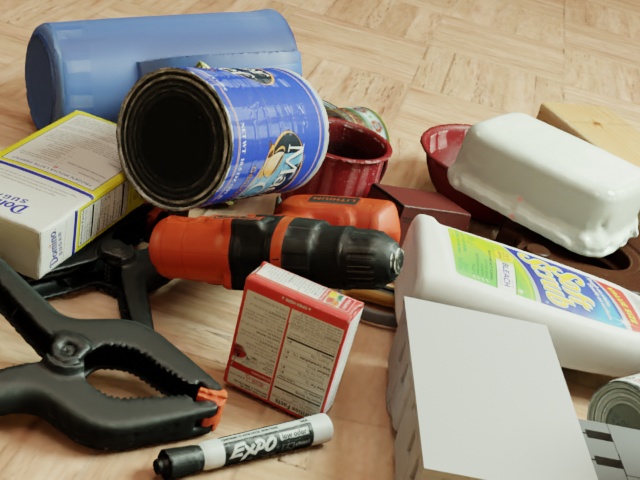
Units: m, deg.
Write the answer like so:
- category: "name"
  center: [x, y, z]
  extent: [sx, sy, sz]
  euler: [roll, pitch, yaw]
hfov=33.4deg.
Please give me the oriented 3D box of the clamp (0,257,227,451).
- category: "clamp"
  center: [-0.161, 0.071, 0.661]
  extent: [0.210, 0.036, 0.164]
  euler: [12, 41, -9]

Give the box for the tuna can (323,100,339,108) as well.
- category: "tuna can"
  center: [-0.015, -0.125, 1.117]
  extent: [0.086, 0.034, 0.086]
  euler: [15, 24, -7]

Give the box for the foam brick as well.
- category: "foam brick"
  center: [0.080, -0.013, 0.922]
  extent: [0.078, 0.053, 0.051]
  euler: [8, 20, -34]

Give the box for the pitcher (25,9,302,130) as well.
- category: "pitcher"
  center: [-0.143, -0.154, 1.009]
  extent: [0.242, 0.149, 0.145]
  euler: [-7, 50, -30]

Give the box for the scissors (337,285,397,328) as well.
- category: "scissors"
  center: [0.110, 0.055, 0.863]
  extent: [0.201, 0.016, 0.096]
  euler: [10, 27, -8]

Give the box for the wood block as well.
- category: "wood block"
  center: [0.301, -0.057, 1.090]
  extent: [0.090, 0.090, 0.206]
  euler: [1, 30, -23]

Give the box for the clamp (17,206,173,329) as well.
- category: "clamp"
  center: [-0.160, 0.020, 0.774]
  extent: [0.120, 0.039, 0.171]
  euler: [20, 28, -3]

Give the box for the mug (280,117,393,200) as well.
- category: "mug"
  center: [0.018, -0.057, 0.958]
  extent: [0.093, 0.081, 0.117]
  euler: [32, 32, 31]

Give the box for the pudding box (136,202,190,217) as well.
- category: "pudding box"
  center: [-0.170, -0.045, 0.891]
  extent: [0.089, 0.039, 0.114]
  euler: [-6, 33, -32]

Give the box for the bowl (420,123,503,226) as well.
- category: "bowl"
  center: [0.172, -0.059, 1.066]
  extent: [0.162, 0.055, 0.162]
  euler: [11, 27, -6]

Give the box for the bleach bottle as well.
- category: "bleach bottle"
  center: [0.185, 0.055, 0.818]
  extent: [0.250, 0.068, 0.102]
  euler: [14, 31, -6]

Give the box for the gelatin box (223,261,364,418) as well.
- category: "gelatin box"
  center: [-0.018, 0.068, 0.695]
  extent: [0.073, 0.089, 0.030]
  euler: [22, 30, 14]

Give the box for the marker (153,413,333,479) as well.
- category: "marker"
  center: [-0.046, 0.126, 0.650]
  extent: [0.120, 0.020, 0.020]
  euler: [-6, 34, -35]

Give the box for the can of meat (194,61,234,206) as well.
- category: "can of meat"
  center: [-0.092, -0.093, 0.927]
  extent: [0.102, 0.084, 0.057]
  euler: [34, 10, -32]

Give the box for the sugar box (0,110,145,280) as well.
- category: "sugar box"
  center: [-0.193, -0.038, 0.788]
  extent: [0.093, 0.048, 0.176]
  euler: [20, 33, 15]

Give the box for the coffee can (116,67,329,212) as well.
- category: "coffee can"
  center: [-0.071, -0.080, 0.811]
  extent: [0.103, 0.103, 0.140]
  euler: [27, 20, 23]

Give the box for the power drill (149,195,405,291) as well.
- category: "power drill"
  center: [-0.005, 0.001, 0.785]
  extent: [0.185, 0.057, 0.187]
  euler: [5, 7, 23]

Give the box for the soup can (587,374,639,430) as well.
- category: "soup can"
  center: [0.245, 0.124, 0.741]
  extent: [0.102, 0.068, 0.069]
  euler: [-5, 33, -33]
